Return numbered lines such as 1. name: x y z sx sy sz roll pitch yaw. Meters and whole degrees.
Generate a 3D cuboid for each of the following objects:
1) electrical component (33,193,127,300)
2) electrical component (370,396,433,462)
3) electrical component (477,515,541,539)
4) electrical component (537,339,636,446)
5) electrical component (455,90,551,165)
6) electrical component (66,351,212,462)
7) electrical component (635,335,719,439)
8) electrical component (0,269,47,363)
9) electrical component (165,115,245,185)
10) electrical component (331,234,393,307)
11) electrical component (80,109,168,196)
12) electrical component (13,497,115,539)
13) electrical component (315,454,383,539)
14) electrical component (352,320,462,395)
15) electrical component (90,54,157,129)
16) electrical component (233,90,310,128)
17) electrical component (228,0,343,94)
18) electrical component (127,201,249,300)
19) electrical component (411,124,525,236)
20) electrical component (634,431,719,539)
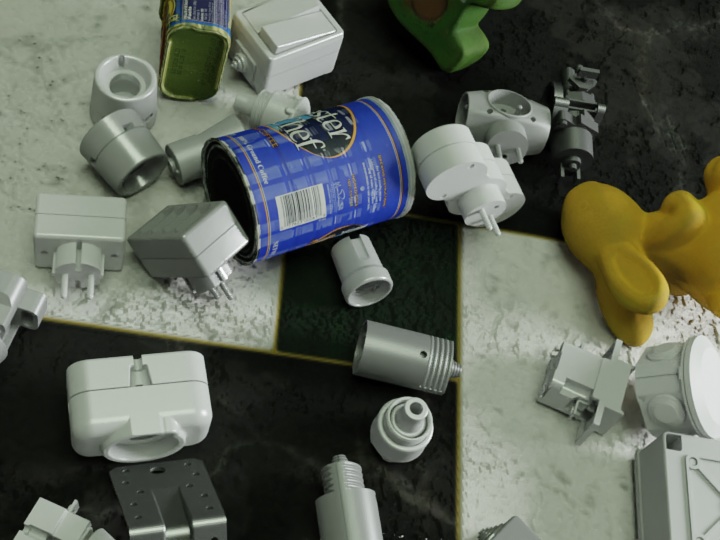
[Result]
1. electrical component: -0.210 -0.012 0.805 0.066 0.047 0.076 3 60 -14
2. electrical component: 0.033 0.113 0.788 0.043 0.062 0.043 6 59 -11
3. electrical component: 0.105 0.232 0.746 0.099 0.048 0.100 45 59 13
4. electrical component: 0.177 0.092 0.852 0.064 0.042 0.081 23 56 3
5. electrical component: 0.129 -0.120 0.955 0.077 0.044 0.079 9 41 -10
6. electrical component: -0.154 0.097 0.752 0.095 0.053 0.059 -4 62 -17
7. electrical component: 0.254 0.094 0.845 0.080 0.051 0.080 20 64 -50
8. electrical component: -0.269 0.034 0.757 0.078 0.058 0.057 19 55 -5
9. electrical component: -0.126 -0.096 0.881 0.065 0.044 0.044 -23 69 -20
10. electrical component: 0.000 0.000 0.860 0.040 0.040 0.046 -11 58 -20
11. electrical component: -0.186 -0.092 0.855 0.055 0.055 0.047 -34 77 -29
12. electrical component: -0.192 0.184 0.697 0.055 0.048 0.066 22 57 7
13. electrical component: -0.009 0.169 0.755 0.043 0.043 0.081 -1 61 -16
14. electrical component: 0.039 0.069 0.827 0.081 0.043 0.043 14 58 -7
15. electrical component: -0.194 -0.144 0.887 0.055 0.047 0.055 7 59 -11
16. electrical component: -0.076 -0.133 0.915 0.062 0.048 0.048 22 57 6
17. electrical component: -0.071 -0.200 0.944 0.096 0.061 0.061 -27 70 -27
18. electrical component: -0.121 -0.007 0.816 0.047 0.083 0.075 -45 117 -31
19. electrical component: 0.095 -0.061 0.876 0.052 0.138 0.073 -30 65 19
20. electrical component: 0.269 0.187 0.812 0.109 0.056 0.108 11 58 -9
